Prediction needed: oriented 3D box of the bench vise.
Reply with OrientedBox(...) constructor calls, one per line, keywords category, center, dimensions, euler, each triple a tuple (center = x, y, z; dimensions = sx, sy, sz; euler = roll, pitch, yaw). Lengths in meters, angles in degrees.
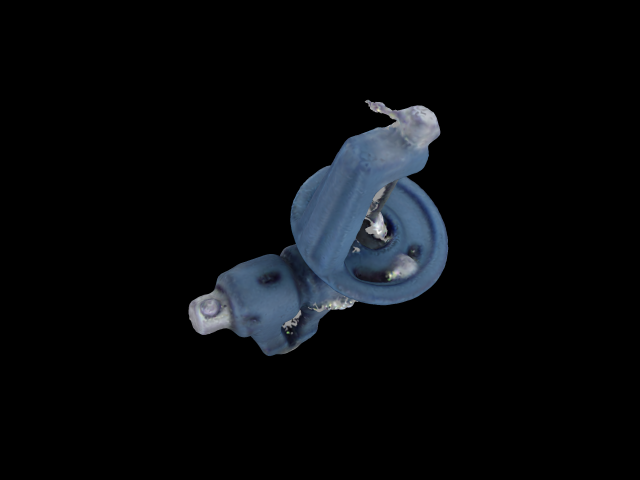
OrientedBox(category="bench vise", center=(0.012, 0.009, 0.397), dimensions=(0.121, 0.220, 0.208), euler=(41, 73, 16))
